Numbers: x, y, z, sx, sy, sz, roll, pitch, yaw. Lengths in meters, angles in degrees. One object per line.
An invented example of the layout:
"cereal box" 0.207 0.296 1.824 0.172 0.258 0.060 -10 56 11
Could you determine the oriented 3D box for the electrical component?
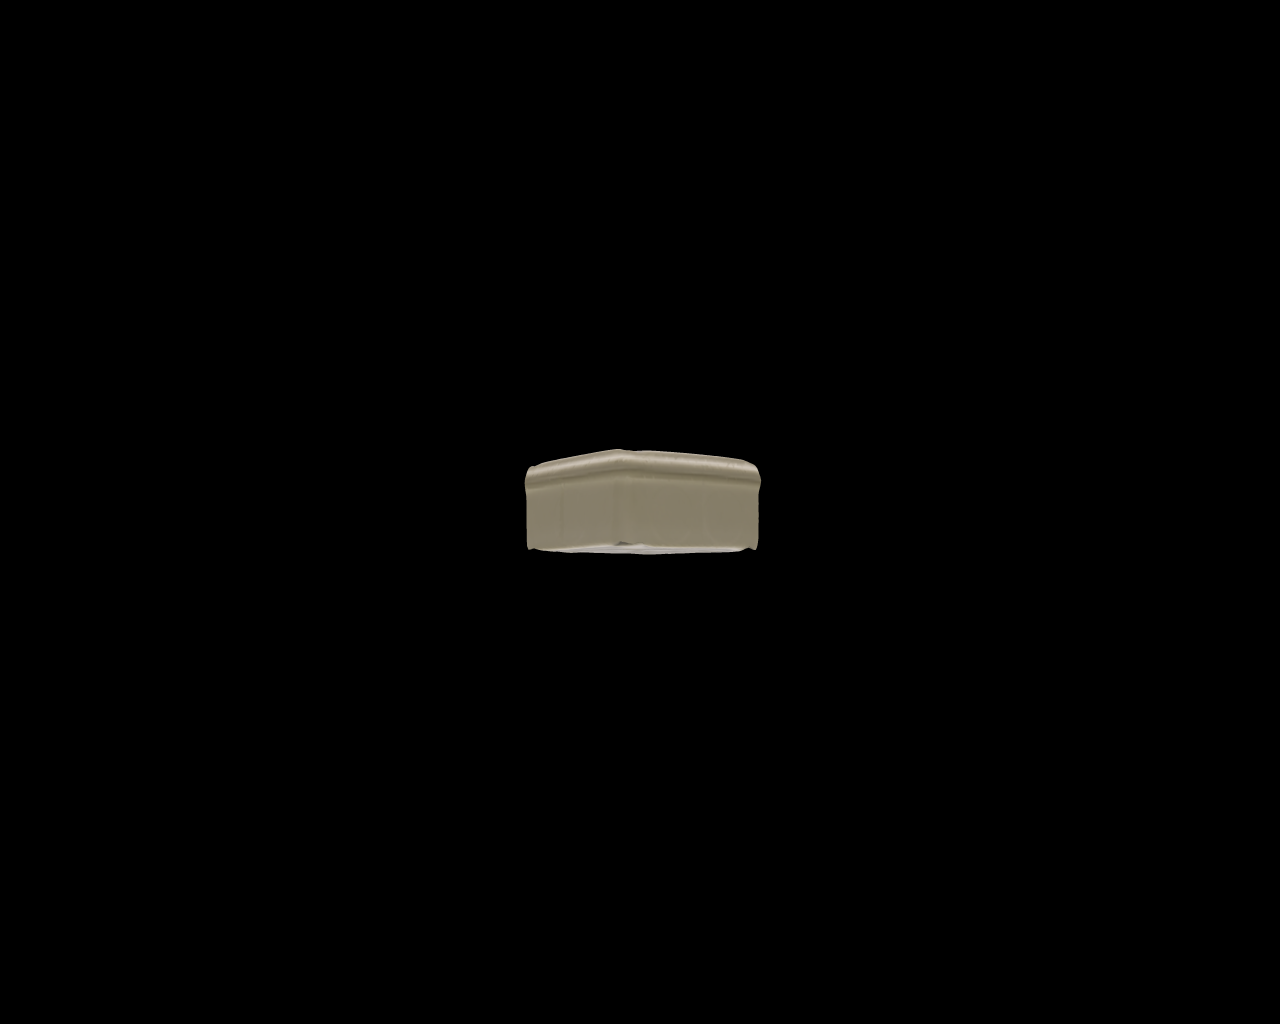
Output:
"electrical component" 0.001 -0.003 0.650 0.109 0.056 0.108 4 -6 -39
